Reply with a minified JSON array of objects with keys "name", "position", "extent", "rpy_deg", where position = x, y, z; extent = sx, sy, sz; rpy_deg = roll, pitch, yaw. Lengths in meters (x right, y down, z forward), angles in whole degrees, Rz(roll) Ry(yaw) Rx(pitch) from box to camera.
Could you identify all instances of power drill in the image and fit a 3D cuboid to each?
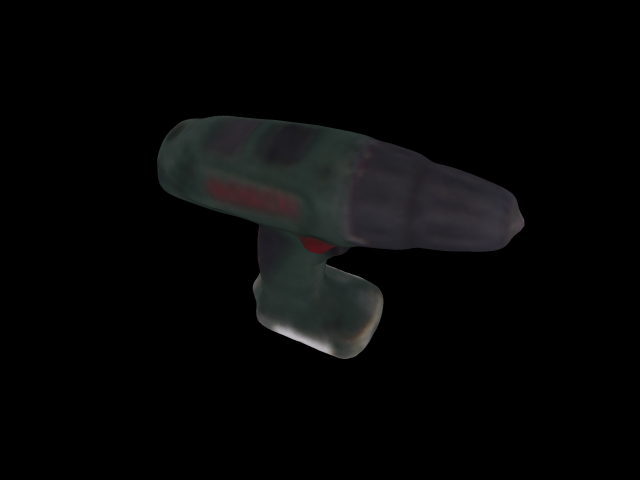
[{"name":"power drill","position":[0.004,0.001,0.400],"extent":[0.229,0.208,0.076],"rpy_deg":[20,59,13]}]
